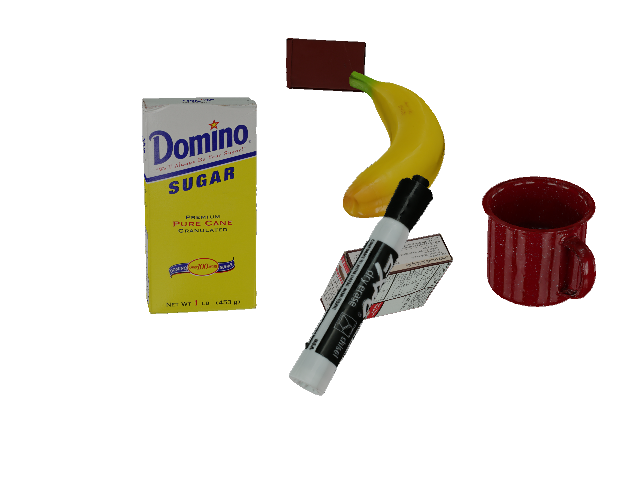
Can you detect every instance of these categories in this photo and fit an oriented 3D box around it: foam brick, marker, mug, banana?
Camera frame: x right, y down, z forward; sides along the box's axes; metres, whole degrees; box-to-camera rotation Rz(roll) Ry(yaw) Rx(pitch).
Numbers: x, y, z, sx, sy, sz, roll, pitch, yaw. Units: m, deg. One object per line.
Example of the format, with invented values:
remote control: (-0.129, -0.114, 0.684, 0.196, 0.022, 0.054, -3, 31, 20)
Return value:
foam brick: (0.005, -0.180, 1.096, 0.078, 0.051, 0.053, 2, 11, -6)
marker: (0.022, 0.019, 0.523, 0.020, 0.121, 0.020, 28, -16, 8)
mug: (0.190, 0.008, 0.903, 0.093, 0.081, 0.117, -20, 35, -24)
banana: (0.051, -0.063, 0.732, 0.069, 0.037, 0.197, 3, 30, 1)

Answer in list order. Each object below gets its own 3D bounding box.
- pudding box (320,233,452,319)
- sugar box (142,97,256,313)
pudding box: (0.066, 0.039, 1.071, 0.113, 0.039, 0.090, -12, -31, -26)
sugar box: (-0.100, -0.030, 0.891, 0.093, 0.176, 0.048, -3, 16, -12)
